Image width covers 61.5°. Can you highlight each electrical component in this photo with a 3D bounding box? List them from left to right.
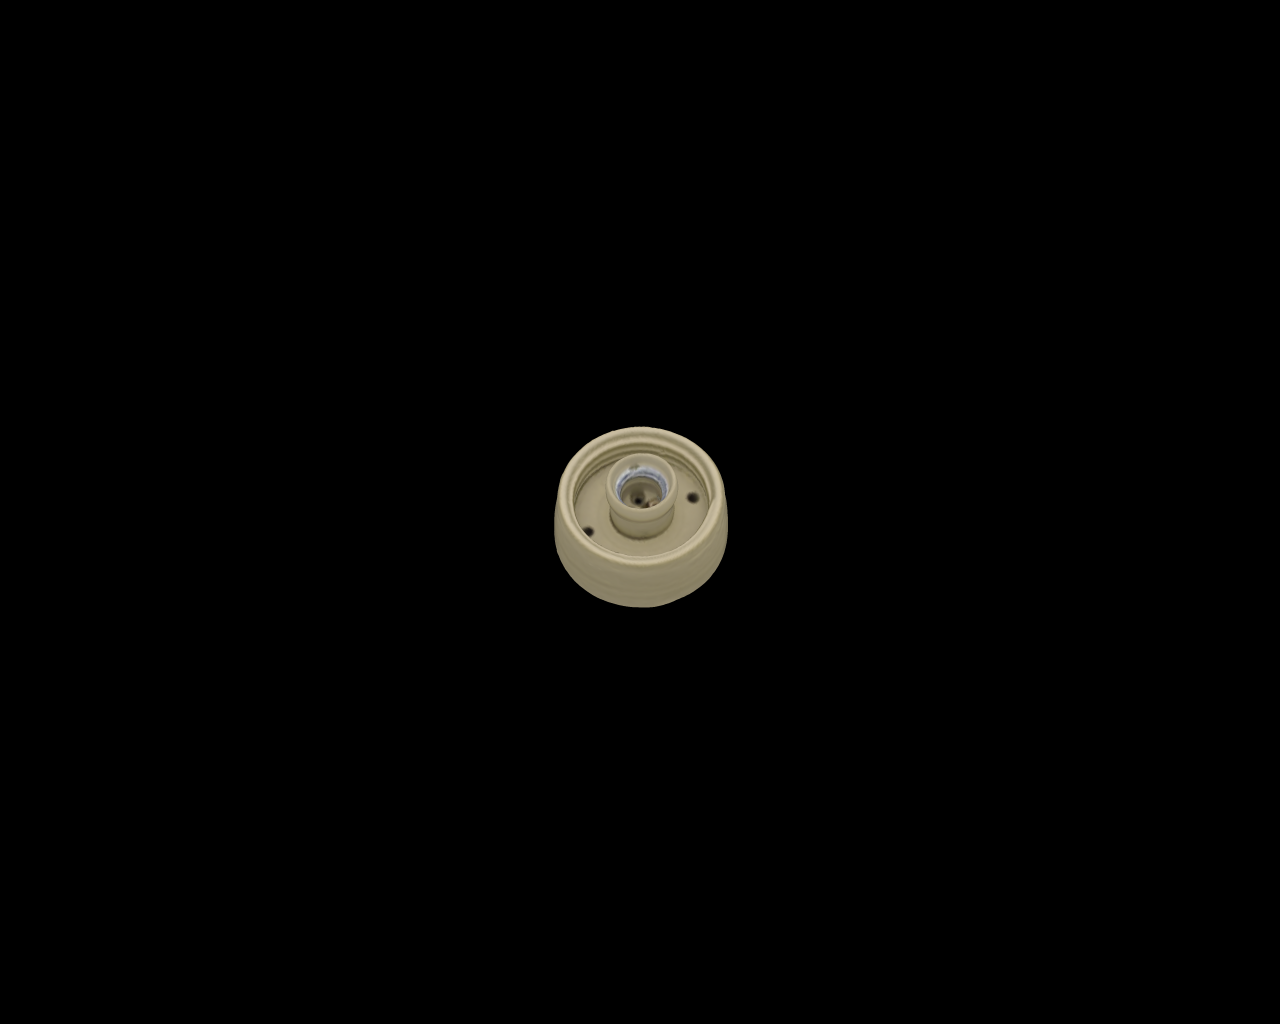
[{"bbox_3d":[0.001,-0.003,0.650,0.108,0.108,0.060,0,-32,0],"label":"electrical component"}]
